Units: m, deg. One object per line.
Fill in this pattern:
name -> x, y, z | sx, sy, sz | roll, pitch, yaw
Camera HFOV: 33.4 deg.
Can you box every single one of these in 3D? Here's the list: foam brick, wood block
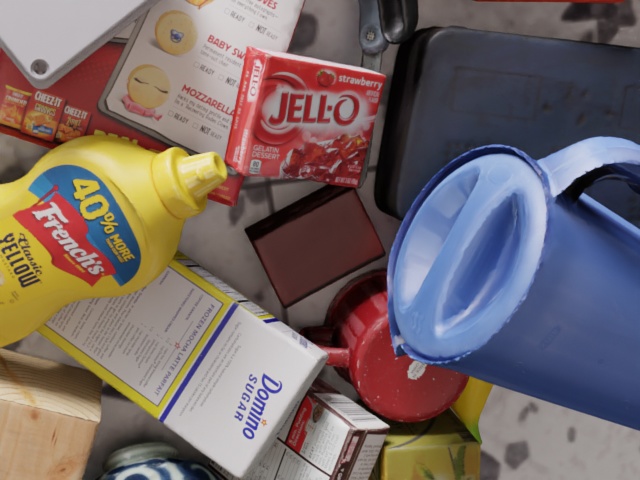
foam brick -> -0.005, 0.001, 0.715 | 0.078, 0.053, 0.051 | -28, 105, -4
wood block -> -0.215, 0.186, 0.700 | 0.090, 0.091, 0.206 | 16, 99, -12

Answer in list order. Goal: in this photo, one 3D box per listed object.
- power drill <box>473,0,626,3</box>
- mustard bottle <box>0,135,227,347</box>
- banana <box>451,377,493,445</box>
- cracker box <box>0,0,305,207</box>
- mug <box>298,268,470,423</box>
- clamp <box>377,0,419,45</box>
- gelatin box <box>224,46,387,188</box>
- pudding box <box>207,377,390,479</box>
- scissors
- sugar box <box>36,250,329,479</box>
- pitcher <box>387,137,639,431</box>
power drill -> 0.157, -0.243, 0.663 | 0.185, 0.057, 0.188 | 3, 102, 17
mustard bottle -> -0.141, -0.008, 0.631 | 0.192, 0.058, 0.096 | -22, 104, 18
banana -> 0.151, 0.057, 0.764 | 0.198, 0.037, 0.069 | -47, 122, 4
cracker box -> -0.097, -0.147, 0.660 | 0.164, 0.072, 0.214 | 17, 98, -13
mug -> 0.042, 0.072, 0.722 | 0.117, 0.081, 0.093 | 5, 101, -11
clamp -> 0.036, -0.231, 0.621 | 0.164, 0.036, 0.210 | 38, 74, -37
gelatin box -> -0.009, -0.073, 0.648 | 0.089, 0.030, 0.073 | 4, 106, -35
pudding box -> -0.017, 0.139, 0.714 | 0.039, 0.114, 0.090 | 12, 102, -45
scissors -> 0.051, -0.139, 0.672 | 0.096, 0.016, 0.202 | -10, 85, 28
sugar box -> -0.092, 0.063, 0.686 | 0.176, 0.048, 0.093 | 34, 96, 8
pitcher -> 0.176, 0.040, 0.653 | 0.242, 0.149, 0.145 | 23, 79, -29
